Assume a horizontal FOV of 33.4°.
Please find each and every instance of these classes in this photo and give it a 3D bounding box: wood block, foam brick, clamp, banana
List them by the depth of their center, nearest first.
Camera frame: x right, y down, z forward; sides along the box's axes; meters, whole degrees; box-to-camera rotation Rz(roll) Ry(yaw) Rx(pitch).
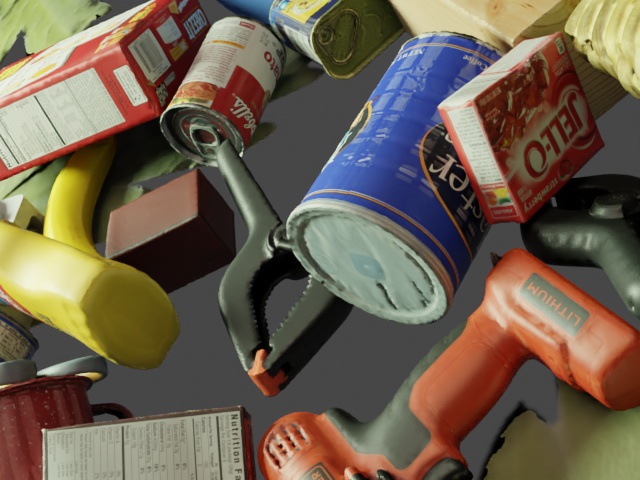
[{"bbox_3d":[0.152,-0.002,0.543,0.120,0.039,0.172,-22,16,-31],"label":"clamp"},{"bbox_3d":[-0.005,0.001,0.688,0.165,0.036,0.210,-11,49,21],"label":"clamp"},{"bbox_3d":[0.121,-0.162,0.709,0.090,0.090,0.206,-39,39,-1],"label":"wood block"},{"bbox_3d":[-0.105,-0.002,0.755,0.078,0.053,0.051,-25,41,14],"label":"foam brick"},{"bbox_3d":[-0.186,-0.018,0.847,0.069,0.037,0.198,-15,42,-4],"label":"banana"}]

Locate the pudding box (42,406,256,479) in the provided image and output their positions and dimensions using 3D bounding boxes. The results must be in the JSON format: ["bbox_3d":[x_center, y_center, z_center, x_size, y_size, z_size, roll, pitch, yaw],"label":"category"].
[{"bbox_3d":[-0.089,0.140,0.566,0.113,0.039,0.090,-6,69,0],"label":"pudding box"}]

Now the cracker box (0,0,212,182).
[{"bbox_3d":[-0.207,-0.126,0.906,0.214,0.072,0.164,-19,23,23],"label":"cracker box"}]

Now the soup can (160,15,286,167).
[{"bbox_3d":[-0.073,-0.116,0.828,0.069,0.068,0.102,-4,49,34],"label":"soup can"}]

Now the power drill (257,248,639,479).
[{"bbox_3d":[0.074,0.104,0.515,0.187,0.057,0.185,-41,42,-5],"label":"power drill"}]

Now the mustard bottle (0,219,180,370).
[{"bbox_3d":[-0.190,0.028,0.735,0.192,0.096,0.058,18,71,35],"label":"mustard bottle"}]

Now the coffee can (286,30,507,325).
[{"bbox_3d":[0.058,-0.037,0.621,0.103,0.102,0.140,7,54,41],"label":"coffee can"}]

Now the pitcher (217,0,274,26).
[{"bbox_3d":[-0.014,-0.305,0.930,0.145,0.149,0.242,23,69,21],"label":"pitcher"}]

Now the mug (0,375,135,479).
[{"bbox_3d":[-0.160,0.132,0.637,0.093,0.117,0.081,-38,65,50],"label":"mug"}]

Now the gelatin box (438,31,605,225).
[{"bbox_3d":[0.112,-0.061,0.579,0.089,0.073,0.030,-38,21,-34],"label":"gelatin box"}]

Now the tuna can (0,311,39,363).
[{"bbox_3d":[-0.248,0.071,0.766,0.086,0.086,0.033,2,56,38],"label":"tuna can"}]

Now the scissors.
[{"bbox_3d":[-0.197,0.103,0.707,0.096,0.202,0.016,-8,76,-21],"label":"scissors"}]

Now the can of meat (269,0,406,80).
[{"bbox_3d":[0.019,-0.181,0.831,0.102,0.057,0.084,-42,37,-6],"label":"can of meat"}]
